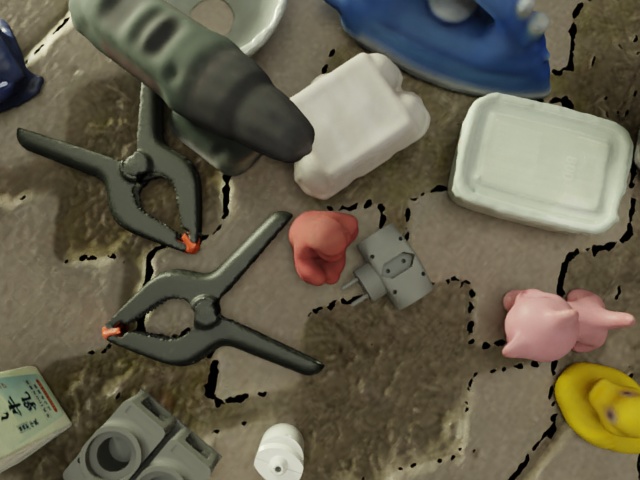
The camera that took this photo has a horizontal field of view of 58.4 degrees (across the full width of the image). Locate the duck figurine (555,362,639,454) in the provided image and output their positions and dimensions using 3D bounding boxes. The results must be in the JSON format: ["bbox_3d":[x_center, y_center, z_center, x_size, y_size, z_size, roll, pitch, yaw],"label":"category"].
[{"bbox_3d":[0.284,0.164,0.540,0.104,0.086,0.077,40,85,3],"label":"duck figurine"}]

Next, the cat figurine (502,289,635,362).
[{"bbox_3d":[0.222,0.078,0.531,0.128,0.117,0.067,-3,84,-1],"label":"cat figurine"}]

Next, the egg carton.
[{"bbox_3d":[0.027,-0.115,0.568,0.150,0.069,0.107,-35,86,-4],"label":"egg carton"}]

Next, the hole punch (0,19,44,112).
[{"bbox_3d":[-0.347,-0.175,0.554,0.108,0.091,0.101,-26,86,-4],"label":"hole punch"}]

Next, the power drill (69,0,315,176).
[{"bbox_3d":[-0.097,-0.125,0.496,0.229,0.208,0.076,37,85,2],"label":"power drill"}]

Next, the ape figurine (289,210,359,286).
[{"bbox_3d":[0.005,0.002,0.545,0.078,0.092,0.076,-36,86,-4],"label":"ape figurine"}]

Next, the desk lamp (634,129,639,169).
[{"bbox_3d":[0.371,-0.115,0.505,0.203,0.213,0.118,15,84,0],"label":"desk lamp"}]

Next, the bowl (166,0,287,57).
[{"bbox_3d":[-0.113,-0.239,0.574,0.167,0.074,0.167,0,84,-1],"label":"bowl"}]

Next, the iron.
[{"bbox_3d":[0.132,-0.227,0.546,0.258,0.141,0.119,30,85,2],"label":"iron"}]
